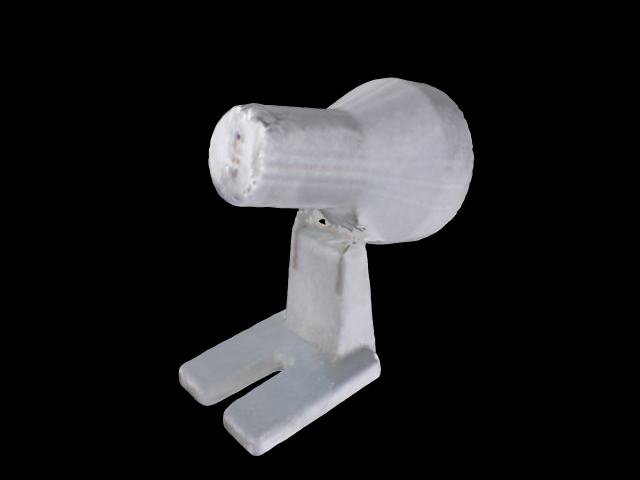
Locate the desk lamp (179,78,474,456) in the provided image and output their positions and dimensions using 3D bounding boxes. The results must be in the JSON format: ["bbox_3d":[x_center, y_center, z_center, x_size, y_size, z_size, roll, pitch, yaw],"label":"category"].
[{"bbox_3d":[0.004,0.001,0.400,0.204,0.214,0.117,-25,37,-38],"label":"desk lamp"}]
